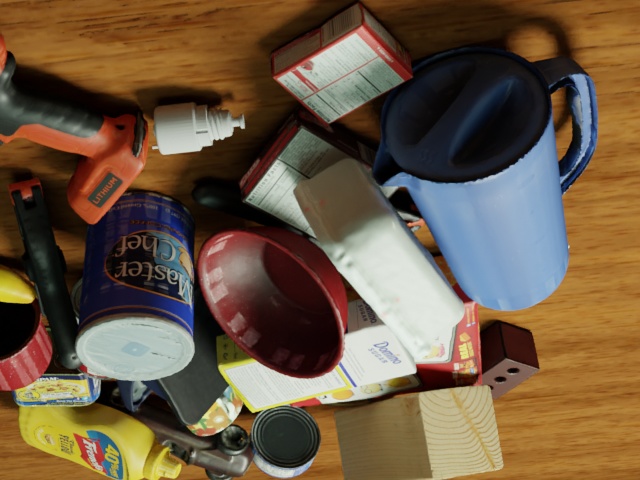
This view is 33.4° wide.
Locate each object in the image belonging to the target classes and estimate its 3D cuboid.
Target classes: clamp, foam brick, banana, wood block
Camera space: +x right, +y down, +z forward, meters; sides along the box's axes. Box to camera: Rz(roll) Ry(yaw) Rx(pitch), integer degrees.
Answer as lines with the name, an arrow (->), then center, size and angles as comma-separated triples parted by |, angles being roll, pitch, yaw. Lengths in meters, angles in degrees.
clamp -> -0.007, 0.001, 1.009 | 0.210, 0.036, 0.164 | -6, 134, -1
foam brick -> 0.198, 0.136, 1.199 | 0.052, 0.051, 0.078 | 19, 137, -27
banana -> -0.376, 0.043, 1.026 | 0.198, 0.037, 0.069 | -9, 127, 1
clamp -> -0.245, 0.031, 0.962 | 0.039, 0.120, 0.171 | -22, 129, -21
wood block -> 0.104, 0.220, 1.187 | 0.090, 0.091, 0.206 | -3, 168, -26

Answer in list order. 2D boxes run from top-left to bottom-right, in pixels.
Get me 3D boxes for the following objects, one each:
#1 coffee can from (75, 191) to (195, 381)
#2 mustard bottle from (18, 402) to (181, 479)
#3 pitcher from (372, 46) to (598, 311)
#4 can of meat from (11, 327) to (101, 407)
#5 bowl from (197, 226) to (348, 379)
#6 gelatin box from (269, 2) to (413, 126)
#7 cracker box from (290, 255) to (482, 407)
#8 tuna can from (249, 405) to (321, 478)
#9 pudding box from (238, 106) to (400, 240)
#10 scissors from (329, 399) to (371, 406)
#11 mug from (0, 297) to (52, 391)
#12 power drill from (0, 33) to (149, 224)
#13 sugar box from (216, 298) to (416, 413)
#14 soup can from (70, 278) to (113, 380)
coffee can -> -0.164, 0.041, 0.966 | 0.103, 0.140, 0.103 | -3, 143, -2
mustard bottle -> -0.245, 0.226, 1.207 | 0.192, 0.058, 0.096 | 19, 132, 14
pitcher -> 0.154, -0.044, 0.906 | 0.149, 0.145, 0.242 | 8, 152, 25
can of meat -> -0.289, 0.140, 1.154 | 0.102, 0.057, 0.084 | 1, 145, -5
bowl -> -0.032, 0.045, 0.956 | 0.162, 0.055, 0.162 | 24, 136, 25
gelatin box -> 0.017, -0.137, 0.841 | 0.089, 0.030, 0.073 | -26, 139, 27
cracker box -> 0.058, 0.096, 1.119 | 0.214, 0.072, 0.164 | -7, 142, 6
tuna can -> -0.044, 0.243, 1.289 | 0.086, 0.086, 0.034 | 4, 144, -11
pudding box -> 0.000, -0.050, 0.922 | 0.113, 0.039, 0.090 | 29, 117, -24
scissors -> -0.024, 0.162, 1.240 | 0.201, 0.016, 0.096 | 13, 142, -23
mug -> -0.328, 0.095, 1.077 | 0.117, 0.093, 0.081 | 23, 151, 15
power drill -> -0.249, -0.079, 0.867 | 0.187, 0.057, 0.185 | 23, 135, -30
sugar box -> -0.004, 0.111, 1.040 | 0.176, 0.048, 0.093 | -17, 138, 12
soup can -> -0.219, 0.087, 1.082 | 0.068, 0.068, 0.102 | 3, 142, -9
